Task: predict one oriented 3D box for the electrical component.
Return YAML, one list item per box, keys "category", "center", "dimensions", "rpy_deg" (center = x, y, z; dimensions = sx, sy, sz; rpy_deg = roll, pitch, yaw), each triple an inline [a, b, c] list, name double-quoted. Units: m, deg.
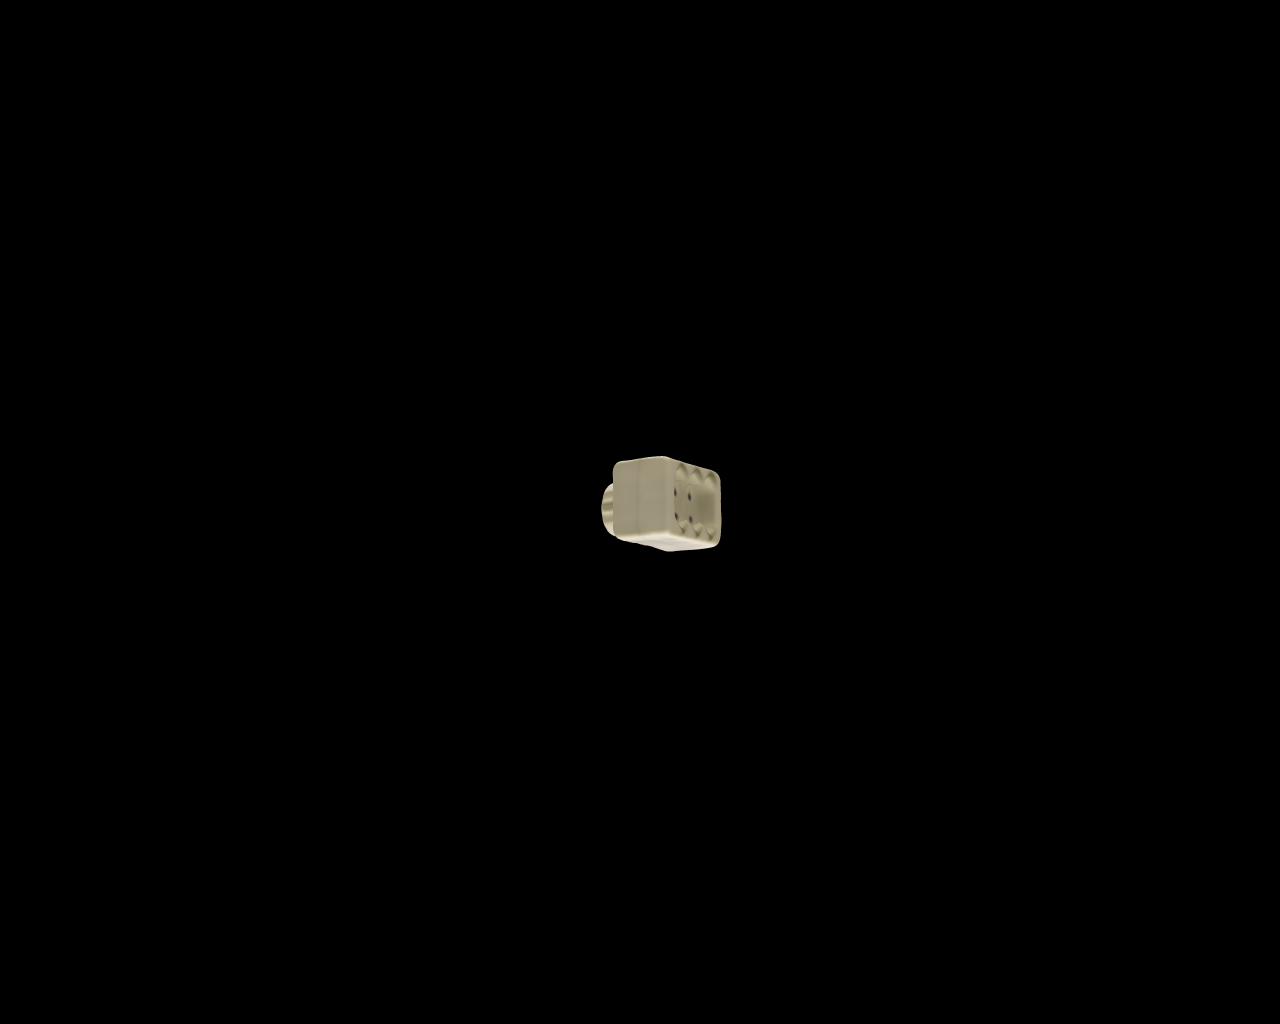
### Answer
- category: "electrical component"
  center: [0.001, -0.003, 0.650]
  dimensions: [0.076, 0.047, 0.066]
  rpy_deg: [-6, -11, 31]
